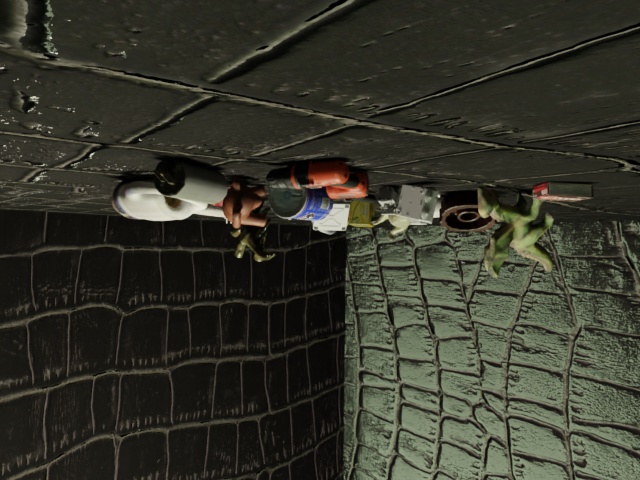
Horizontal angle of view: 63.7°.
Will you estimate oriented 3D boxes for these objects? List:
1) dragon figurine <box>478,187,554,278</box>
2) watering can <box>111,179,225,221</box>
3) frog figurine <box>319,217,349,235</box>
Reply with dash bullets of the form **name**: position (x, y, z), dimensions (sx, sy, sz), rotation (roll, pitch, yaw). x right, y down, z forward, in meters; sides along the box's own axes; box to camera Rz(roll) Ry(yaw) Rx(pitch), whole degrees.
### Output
- **dragon figurine**: position (0.541, 0.005, 1.449), dimensions (0.245, 0.404, 0.123), rotation (-38, -153, -15)
- **watering can**: position (-0.387, -0.096, 1.353), dimensions (0.224, 0.105, 0.345), rotation (1, 171, 24)
- **frog figurine**: position (0.005, -0.088, 1.748), dimensions (0.160, 0.124, 0.135), rotation (11, 152, 42)
